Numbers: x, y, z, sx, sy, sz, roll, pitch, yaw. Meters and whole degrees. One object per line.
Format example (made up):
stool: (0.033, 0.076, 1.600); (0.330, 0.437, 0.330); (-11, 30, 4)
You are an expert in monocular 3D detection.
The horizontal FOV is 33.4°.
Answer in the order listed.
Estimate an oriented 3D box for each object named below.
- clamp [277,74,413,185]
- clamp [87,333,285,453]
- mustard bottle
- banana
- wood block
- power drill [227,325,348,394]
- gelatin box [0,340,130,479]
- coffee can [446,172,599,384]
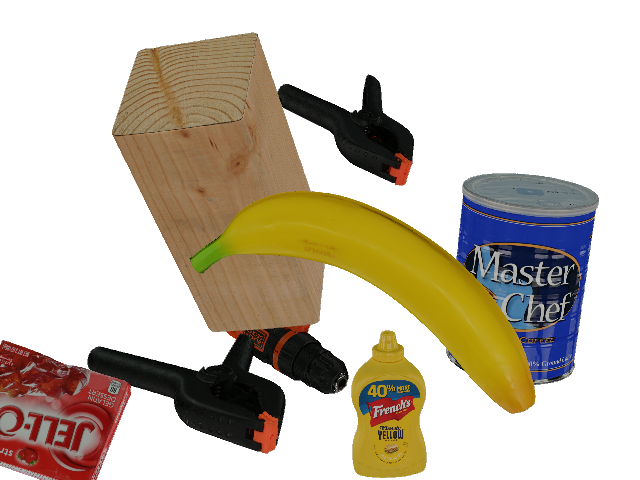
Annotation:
clamp: (0.031, -0.115, 1.075); (0.120, 0.039, 0.171); (-10, 40, -18)
clamp: (-0.085, 0.126, 0.930); (0.164, 0.036, 0.210); (-6, 18, -38)
mustard bottle: (0.088, 0.209, 1.382); (0.096, 0.192, 0.058); (-2, 14, -1)
banana: (0.032, 0.021, 0.567); (0.198, 0.070, 0.037); (24, 15, 9)
wood block: (-0.064, -0.034, 0.766); (0.090, 0.090, 0.206); (-5, -43, 14)
power drill: (-0.018, 0.053, 1.155); (0.185, 0.188, 0.057); (27, 11, 38)
gelatin box: (-0.176, 0.113, 0.682); (0.089, 0.073, 0.030); (19, -23, -1)
coffee can: (0.156, 0.027, 0.833); (0.103, 0.140, 0.103); (3, 17, -1)
